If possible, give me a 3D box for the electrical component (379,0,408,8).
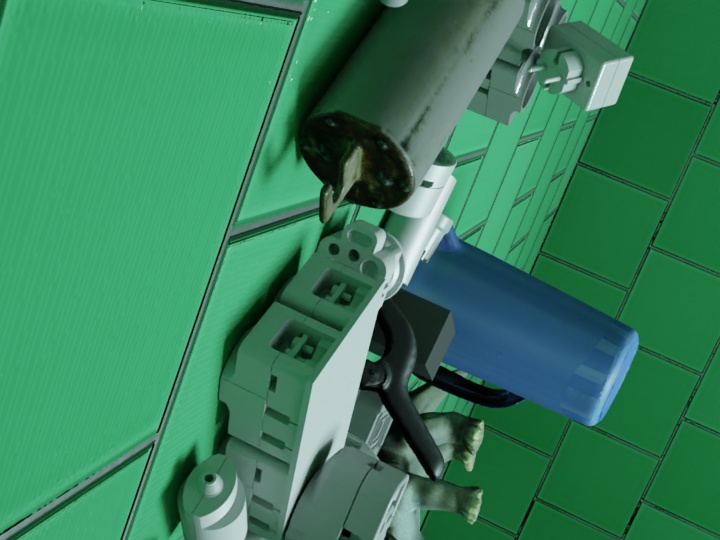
[{"bbox_3d":[0.021,-0.169,0.573,0.043,0.043,0.062,-58,167,-31],"label":"electrical component"}]

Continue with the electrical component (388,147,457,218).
[{"bbox_3d":[0.039,-0.071,0.814,0.055,0.055,0.047,-42,157,-62],"label":"electrical component"}]

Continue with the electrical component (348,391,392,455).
[{"bbox_3d":[-0.007,0.138,1.010,0.078,0.057,0.113,-68,168,8],"label":"electrical component"}]

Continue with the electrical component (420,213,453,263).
[{"bbox_3d":[0.059,-0.035,1.003,0.046,0.040,0.040,-60,168,-1],"label":"electrical component"}]

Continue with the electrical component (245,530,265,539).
[{"bbox_3d":[-0.091,0.195,0.791,0.081,0.043,0.043,-52,161,-47],"label":"electrical component"}]

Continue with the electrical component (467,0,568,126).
[{"bbox_3d":[0.139,-0.220,0.935,0.105,0.060,0.186,-61,167,-20],"label":"electrical component"}]

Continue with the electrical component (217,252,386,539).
[{"bbox_3d":[-0.047,0.090,0.739,0.105,0.060,0.186,-54,163,-44],"label":"electrical component"}]

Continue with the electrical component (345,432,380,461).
[{"bbox_3d":[-0.035,0.189,0.883,0.108,0.108,0.060,-59,172,-30],"label":"electrical component"}]

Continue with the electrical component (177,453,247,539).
[{"bbox_3d":[-0.095,0.150,0.691,0.043,0.043,0.081,-58,166,-32],"label":"electrical component"}]

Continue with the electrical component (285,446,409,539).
[{"bbox_3d":[-0.013,0.177,0.759,0.095,0.059,0.054,-68,168,10],"label":"electrical component"}]

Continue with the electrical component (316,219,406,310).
[{"bbox_3d":[0.000,0.000,0.776,0.057,0.058,0.078,-31,143,-65],"label":"electrical component"}]

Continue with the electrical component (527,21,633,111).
[{"bbox_3d":[0.173,-0.168,0.896,0.077,0.065,0.047,-18,138,-34],"label":"electrical component"}]
